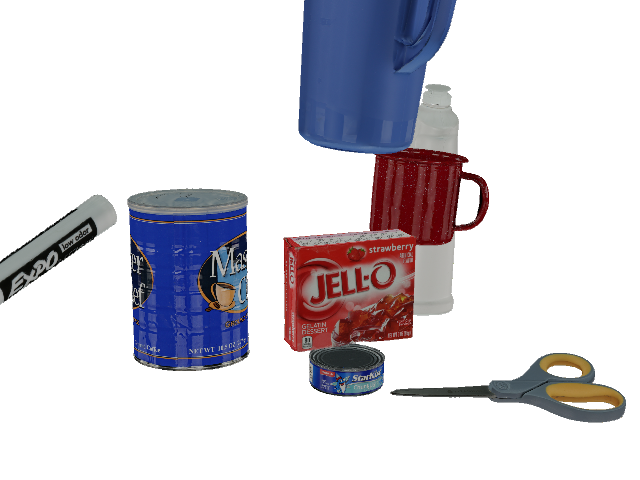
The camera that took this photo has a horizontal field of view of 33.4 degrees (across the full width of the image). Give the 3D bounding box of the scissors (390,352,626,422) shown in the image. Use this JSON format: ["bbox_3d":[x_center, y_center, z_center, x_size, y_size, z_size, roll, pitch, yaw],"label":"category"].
[{"bbox_3d":[0.162,0.120,0.925,0.202,0.016,0.096,8,27,1],"label":"scissors"}]

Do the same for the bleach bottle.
[{"bbox_3d":[0.122,-0.048,1.204,0.068,0.251,0.102,-1,23,-13],"label":"bleach bottle"}]

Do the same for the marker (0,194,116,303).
[{"bbox_3d":[-0.150,0.014,0.533,0.020,0.020,0.120,0,31,43],"label":"marker"}]

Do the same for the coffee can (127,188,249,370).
[{"bbox_3d":[-0.114,0.031,0.928,0.103,0.140,0.103,0,11,0],"label":"coffee can"}]

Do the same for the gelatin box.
[{"bbox_3d":[0.020,0.033,0.724,0.089,0.073,0.030,-5,15,-20],"label":"gelatin box"}]

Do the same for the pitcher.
[{"bbox_3d":[0.050,-0.203,0.957,0.145,0.243,0.149,8,14,6],"label":"pitcher"}]

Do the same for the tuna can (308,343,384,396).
[{"bbox_3d":[0.029,0.146,1.204,0.086,0.034,0.086,1,14,0],"label":"tuna can"}]

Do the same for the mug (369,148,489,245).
[{"bbox_3d":[0.102,-0.041,1.013,0.117,0.081,0.093,8,12,15],"label":"mug"}]
